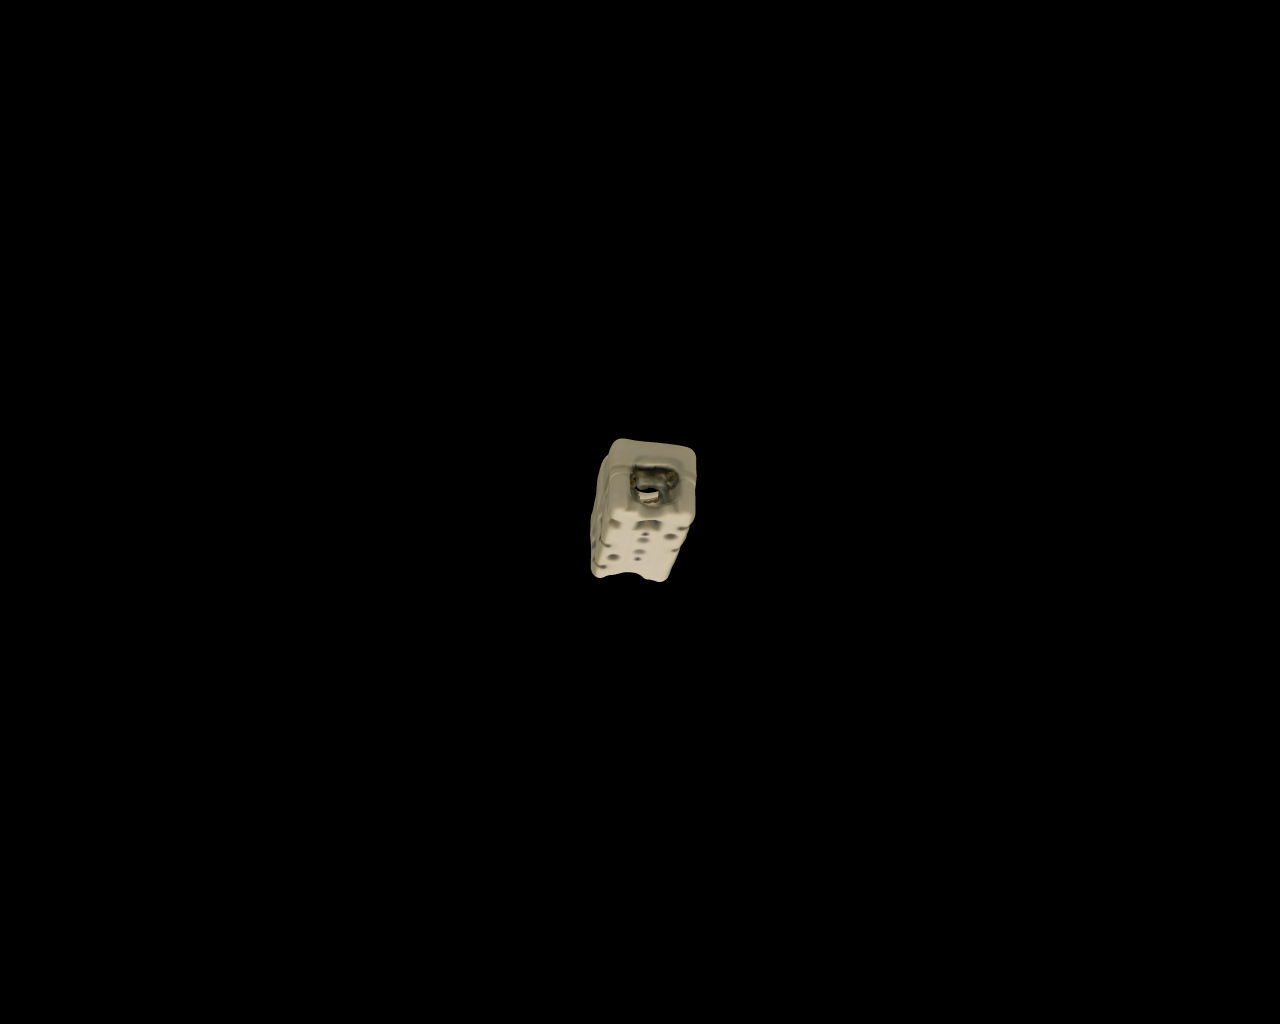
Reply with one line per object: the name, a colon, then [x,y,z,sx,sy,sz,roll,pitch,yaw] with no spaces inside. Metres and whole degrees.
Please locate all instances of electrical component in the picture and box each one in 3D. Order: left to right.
electrical component: [0.001,-0.003,0.650,0.050,0.056,0.089,6,-32,-9]
